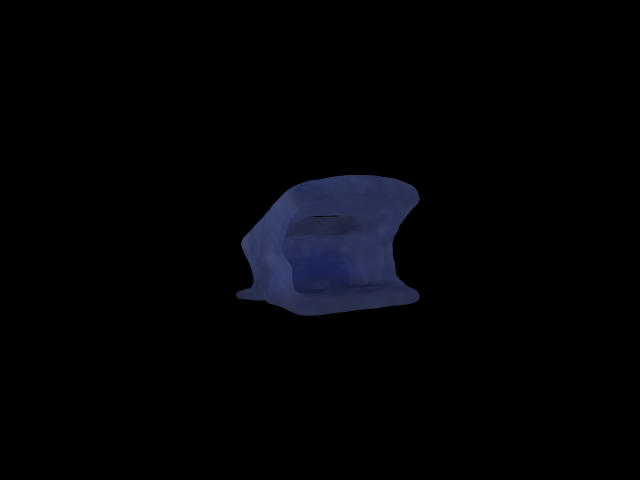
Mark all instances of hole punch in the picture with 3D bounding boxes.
[{"bbox_3d":[0.004,0.001,0.400,0.109,0.091,0.100,-3,5,-31],"label":"hole punch"}]
